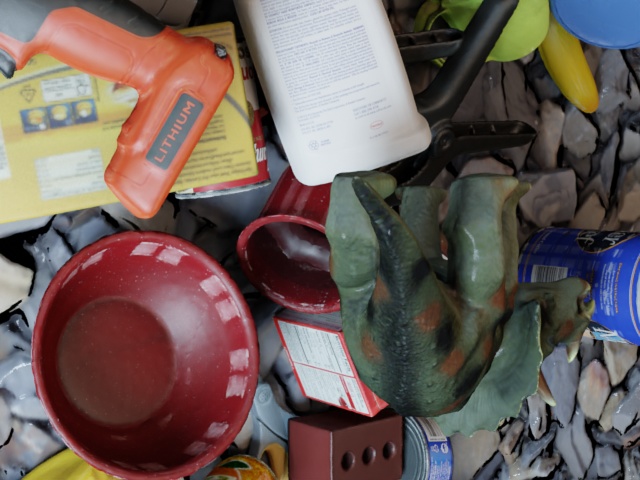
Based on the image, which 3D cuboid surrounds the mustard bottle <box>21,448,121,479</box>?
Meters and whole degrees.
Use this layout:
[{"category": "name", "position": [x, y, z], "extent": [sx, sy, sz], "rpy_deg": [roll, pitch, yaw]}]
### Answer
[{"category": "mustard bottle", "position": [-0.143, 0.237, 0.704], "extent": [0.096, 0.058, 0.191], "rpy_deg": [-41, 118, -40]}]

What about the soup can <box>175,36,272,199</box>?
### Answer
[{"category": "soup can", "position": [-0.074, -0.084, 0.732], "extent": [0.068, 0.069, 0.102], "rpy_deg": [-15, 101, -37]}]

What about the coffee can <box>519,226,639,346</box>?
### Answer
[{"category": "coffee can", "position": [0.262, 0.041, 0.965], "extent": [0.102, 0.141, 0.103], "rpy_deg": [-3, 95, -39]}]

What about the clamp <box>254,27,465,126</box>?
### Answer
[{"category": "clamp", "position": [0.019, -0.135, 0.768], "extent": [0.172, 0.039, 0.120], "rpy_deg": [-42, 117, 16]}]

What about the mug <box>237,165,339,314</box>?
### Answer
[{"category": "mug", "position": [-0.005, 0.001, 0.781], "extent": [0.117, 0.093, 0.081], "rpy_deg": [103, 9, -45]}]

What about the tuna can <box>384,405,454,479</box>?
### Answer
[{"category": "tuna can", "position": [0.065, 0.175, 0.851], "extent": [0.033, 0.086, 0.086], "rpy_deg": [8, 88, -41]}]

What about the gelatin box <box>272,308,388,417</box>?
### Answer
[{"category": "gelatin box", "position": [0.011, 0.087, 0.797], "extent": [0.030, 0.089, 0.073], "rpy_deg": [-33, 112, -31]}]

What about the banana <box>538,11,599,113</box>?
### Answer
[{"category": "banana", "position": [0.222, -0.207, 0.983], "extent": [0.069, 0.037, 0.198], "rpy_deg": [-23, 107, -35]}]

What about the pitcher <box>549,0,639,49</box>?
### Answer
[{"category": "pitcher", "position": [0.282, -0.280, 0.946], "extent": [0.149, 0.145, 0.242], "rpy_deg": [43, 57, -28]}]

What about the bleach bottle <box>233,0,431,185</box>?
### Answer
[{"category": "bleach bottle", "position": [-0.006, -0.167, 0.692], "extent": [0.102, 0.068, 0.251], "rpy_deg": [-18, 113, -3]}]

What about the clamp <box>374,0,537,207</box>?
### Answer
[{"category": "clamp", "position": [0.096, -0.085, 0.864], "extent": [0.210, 0.036, 0.164], "rpy_deg": [-41, 140, -8]}]

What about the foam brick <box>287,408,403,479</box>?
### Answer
[{"category": "foam brick", "position": [0.020, 0.160, 0.814], "extent": [0.078, 0.051, 0.053], "rpy_deg": [-5, 96, -42]}]

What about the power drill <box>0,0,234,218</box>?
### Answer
[{"category": "power drill", "position": [-0.155, -0.087, 0.567], "extent": [0.187, 0.057, 0.184], "rpy_deg": [30, 94, -23]}]

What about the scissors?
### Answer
[{"category": "scissors", "position": [-0.030, 0.120, 0.815], "extent": [0.096, 0.016, 0.202], "rpy_deg": [-13, 101, -40]}]

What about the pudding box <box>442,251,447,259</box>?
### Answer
[{"category": "pudding box", "position": [0.080, 0.051, 0.885], "extent": [0.113, 0.039, 0.090], "rpy_deg": [36, 70, -37]}]

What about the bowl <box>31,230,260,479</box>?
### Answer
[{"category": "bowl", "position": [-0.121, 0.077, 0.700], "extent": [0.161, 0.055, 0.162], "rpy_deg": [9, 74, -34]}]
